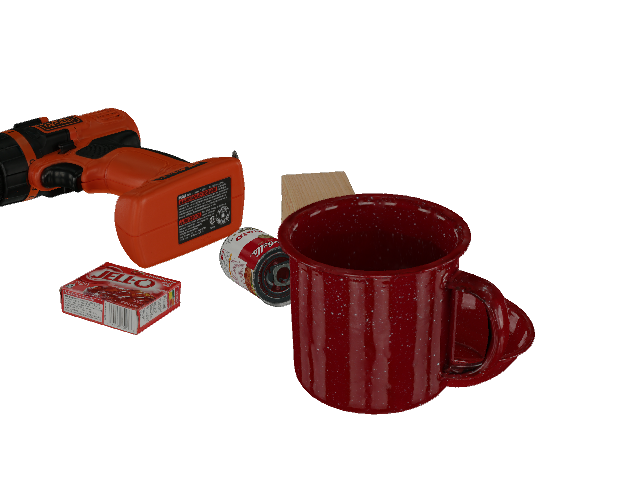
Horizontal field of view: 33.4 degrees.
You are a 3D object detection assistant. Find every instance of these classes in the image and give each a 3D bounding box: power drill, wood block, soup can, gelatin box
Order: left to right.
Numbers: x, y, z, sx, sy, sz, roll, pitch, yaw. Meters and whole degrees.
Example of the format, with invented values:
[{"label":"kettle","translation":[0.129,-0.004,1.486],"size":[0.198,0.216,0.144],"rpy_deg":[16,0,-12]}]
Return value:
[{"label":"power drill","translation":[-0.160,-0.040,0.738],"size":[0.188,0.057,0.184],"rpy_deg":[22,33,36]},{"label":"gelatin box","translation":[-0.188,0.052,1.005],"size":[0.089,0.030,0.073],"rpy_deg":[14,24,23]},{"label":"soup can","translation":[-0.064,0.028,1.190],"size":[0.068,0.068,0.102],"rpy_deg":[0,13,-27]},{"label":"wood block","translation":[0.007,-0.007,1.378],"size":[0.090,0.090,0.206],"rpy_deg":[-3,27,-9]}]

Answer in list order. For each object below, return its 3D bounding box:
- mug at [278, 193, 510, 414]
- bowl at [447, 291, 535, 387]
[{"label":"mug","translation":[0.037,0.034,0.523],"size":[0.117,0.081,0.093],"rpy_deg":[12,29,26]},{"label":"bowl","translation":[0.132,0.100,1.079],"size":[0.162,0.055,0.162],"rpy_deg":[5,26,-3]}]
